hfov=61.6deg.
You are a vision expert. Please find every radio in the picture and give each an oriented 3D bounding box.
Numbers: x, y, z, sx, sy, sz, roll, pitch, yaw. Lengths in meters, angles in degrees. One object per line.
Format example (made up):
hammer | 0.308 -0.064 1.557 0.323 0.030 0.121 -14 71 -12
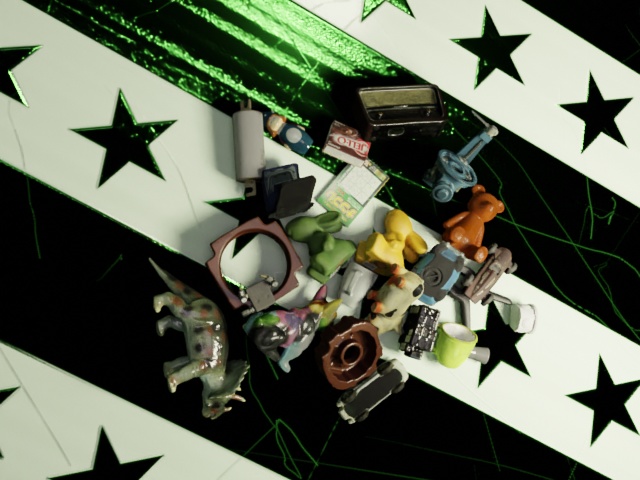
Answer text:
radio | 0.207 -0.329 1.393 0.230 0.073 0.131 -6 62 -10

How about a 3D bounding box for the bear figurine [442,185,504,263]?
bear figurine | 0.410 -0.048 1.398 0.120 0.132 0.196 42 85 -8

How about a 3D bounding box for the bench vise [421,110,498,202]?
bench vise | 0.354 -0.200 1.340 0.129 0.240 0.224 42 37 2

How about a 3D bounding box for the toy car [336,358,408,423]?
toy car | 0.131 0.376 1.343 0.202 0.056 0.073 -35 97 -10

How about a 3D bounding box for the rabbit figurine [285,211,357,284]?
rabbit figurine | -0.003 -0.004 1.327 0.170 0.121 0.159 43 78 11

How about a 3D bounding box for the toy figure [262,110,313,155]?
toy figure | -0.089 -0.279 1.365 0.154 0.058 0.064 35 59 -3

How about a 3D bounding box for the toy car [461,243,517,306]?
toy car | 0.443 0.088 1.399 0.089 0.053 0.202 49 57 0

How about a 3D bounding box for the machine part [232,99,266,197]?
machine part | -0.175 -0.229 1.332 0.079 0.079 0.243 -3 86 -10

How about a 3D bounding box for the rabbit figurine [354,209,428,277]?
rabbit figurine | 0.191 0.001 1.362 0.162 0.121 0.173 24 62 -1

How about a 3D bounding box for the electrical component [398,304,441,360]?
electrical component | 0.247 0.230 1.346 0.058 0.115 0.134 20 82 -3

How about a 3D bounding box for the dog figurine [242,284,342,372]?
dog figurine | -0.053 0.188 1.282 0.219 0.109 0.191 -45 131 -9

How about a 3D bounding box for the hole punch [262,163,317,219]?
hole punch | -0.083 -0.122 1.323 0.142 0.115 0.092 -21 50 -37

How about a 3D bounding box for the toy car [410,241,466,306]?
toy car | 0.293 0.079 1.364 0.109 0.103 0.161 35 100 7

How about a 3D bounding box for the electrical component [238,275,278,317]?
electrical component | -0.143 0.124 1.236 0.102 0.045 0.078 -20 86 -11

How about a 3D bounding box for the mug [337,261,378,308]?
mug | 0.087 0.116 1.336 0.081 0.109 0.107 26 91 6

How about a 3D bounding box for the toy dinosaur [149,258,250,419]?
toy dinosaur | -0.280 0.222 1.258 0.192 0.131 0.404 -8 82 -23

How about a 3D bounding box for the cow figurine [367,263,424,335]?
cow figurine | 0.184 0.158 1.325 0.127 0.086 0.195 22 120 -24

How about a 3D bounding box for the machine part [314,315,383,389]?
machine part | 0.069 0.272 1.308 0.179 0.056 0.179 -9 109 -28

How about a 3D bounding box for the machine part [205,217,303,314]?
machine part | -0.159 0.061 1.305 0.201 0.087 0.201 -32 90 -10
